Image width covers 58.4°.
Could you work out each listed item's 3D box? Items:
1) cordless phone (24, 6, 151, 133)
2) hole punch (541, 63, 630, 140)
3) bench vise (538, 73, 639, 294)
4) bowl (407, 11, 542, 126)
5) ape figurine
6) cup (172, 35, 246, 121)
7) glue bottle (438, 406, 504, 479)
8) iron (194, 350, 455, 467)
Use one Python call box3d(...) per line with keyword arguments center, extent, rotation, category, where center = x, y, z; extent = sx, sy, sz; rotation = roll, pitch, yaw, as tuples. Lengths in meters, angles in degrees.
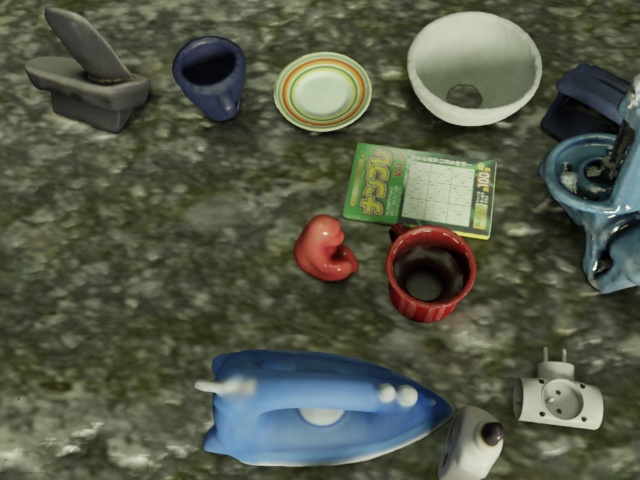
box3d(center=(-0.312, -0.233, 0.722), extent=(0.147, 0.185, 0.094), rotation=(14, 68, 10), category="cordless phone")
box3d(center=(0.344, -0.172, 0.706), extent=(0.108, 0.091, 0.101), rotation=(37, 73, 18), category="hole punch")
box3d(center=(0.323, -0.053, 0.583), extent=(0.121, 0.220, 0.207), rotation=(-35, 68, -11), category="bench vise")
box3d(center=(0.193, -0.208, 0.740), extent=(0.167, 0.075, 0.167), rotation=(-1, 66, 3), category="bowl")
box3d(center=(0.006, 0.002, 0.648), extent=(0.076, 0.092, 0.078), rotation=(0, 66, 4), category="ape figurine")
box3d(center=(-0.129, -0.190, 0.741), extent=(0.092, 0.095, 0.117), rotation=(-25, 67, -8), category="cup")
box3d(center=(0.140, 0.183, 0.514), extent=(0.037, 0.173, 0.078), rotation=(20, 69, 12), category="glue bottle")
box3d(center=(0.009, 0.153, 0.553), extent=(0.258, 0.141, 0.118), rotation=(-1, 66, 3), category="iron")
